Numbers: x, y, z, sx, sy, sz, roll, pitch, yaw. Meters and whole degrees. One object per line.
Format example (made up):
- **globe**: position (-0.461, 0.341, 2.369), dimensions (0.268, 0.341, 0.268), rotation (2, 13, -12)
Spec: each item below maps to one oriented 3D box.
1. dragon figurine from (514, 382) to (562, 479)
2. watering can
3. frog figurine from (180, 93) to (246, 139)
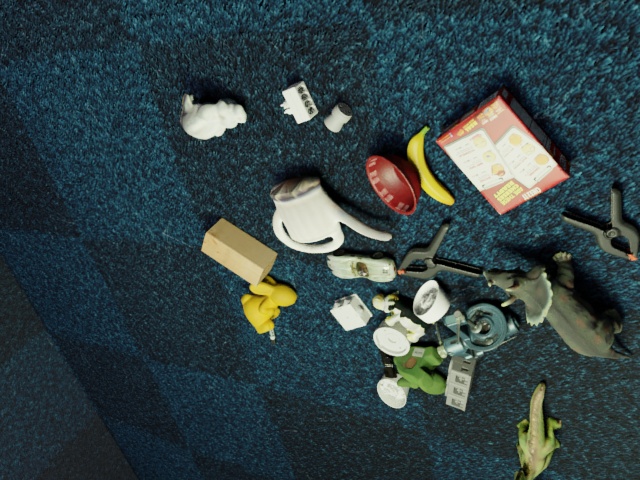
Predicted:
- **dragon figurine**: position (0.567, 0.599, 1.391), dimensions (0.122, 0.247, 0.402), rotation (6, 128, 33)
- **watering can**: position (0.004, -0.067, 1.329), dimensions (0.346, 0.106, 0.221), rotation (-7, 119, 36)
- **frog figurine**: position (-0.268, -0.308, 1.315), dimensions (0.160, 0.124, 0.135), rotation (19, 164, 7)
